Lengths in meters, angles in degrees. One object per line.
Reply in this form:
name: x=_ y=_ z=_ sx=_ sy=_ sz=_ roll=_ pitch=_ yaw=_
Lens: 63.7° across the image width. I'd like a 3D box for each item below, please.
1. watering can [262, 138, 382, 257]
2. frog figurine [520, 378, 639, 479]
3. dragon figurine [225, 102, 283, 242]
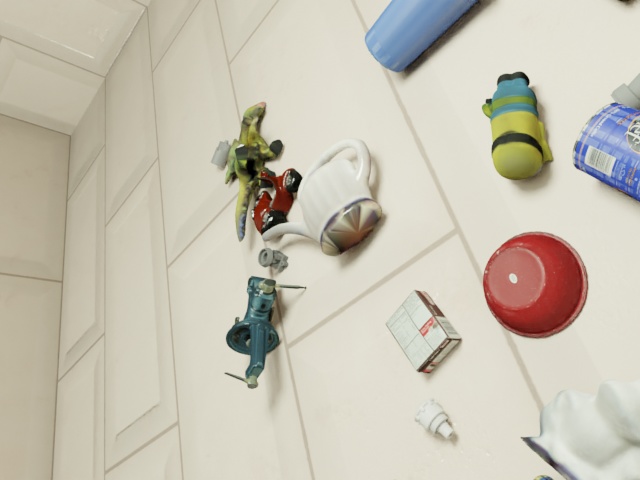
watering can: x=0.003 y=-0.055 z=1.102 sx=0.342 sy=0.103 sz=0.229 roll=-49 pitch=46 yaw=25
frog figurine: x=0.347 y=0.226 z=0.620 sx=0.159 sy=0.121 sz=0.139 roll=-51 pitch=29 yaw=2
dragon figurine: x=-0.209 y=-0.200 z=1.425 sx=0.242 sy=0.122 sz=0.413 roll=0 pitch=74 yaw=66
